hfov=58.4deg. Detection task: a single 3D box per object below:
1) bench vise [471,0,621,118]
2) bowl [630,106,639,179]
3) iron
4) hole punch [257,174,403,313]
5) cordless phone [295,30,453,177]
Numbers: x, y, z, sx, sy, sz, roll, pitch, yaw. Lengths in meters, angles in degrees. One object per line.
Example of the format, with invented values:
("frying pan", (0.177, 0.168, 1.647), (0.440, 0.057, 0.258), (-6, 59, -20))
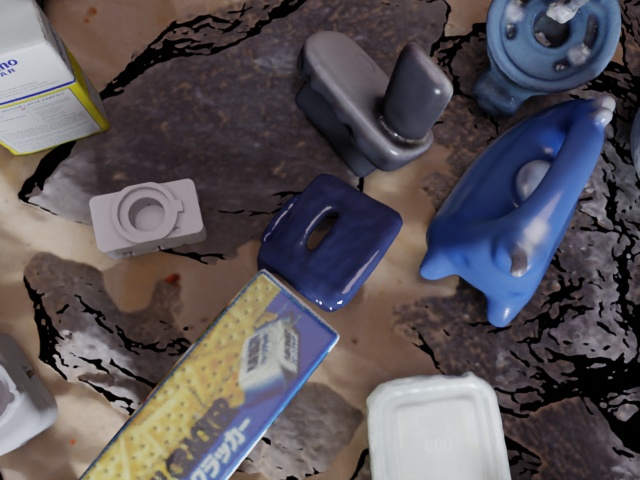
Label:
("bench vise", (0.225, -0.234, 0.514), (0.121, 0.219, 0.207), (17, 78, -4))
("bowl", (0.383, -0.091, 0.584), (0.167, 0.074, 0.167), (1, 80, -7))
("iron", (0.203, -0.054, 0.520), (0.118, 0.141, 0.258), (34, 78, 0))
("hole punch", (0.005, 0.002, 0.511), (0.101, 0.091, 0.109), (37, 78, 0))
("cordless phone", (0.050, -0.141, 0.493), (0.094, 0.185, 0.147), (-43, 87, -12))
